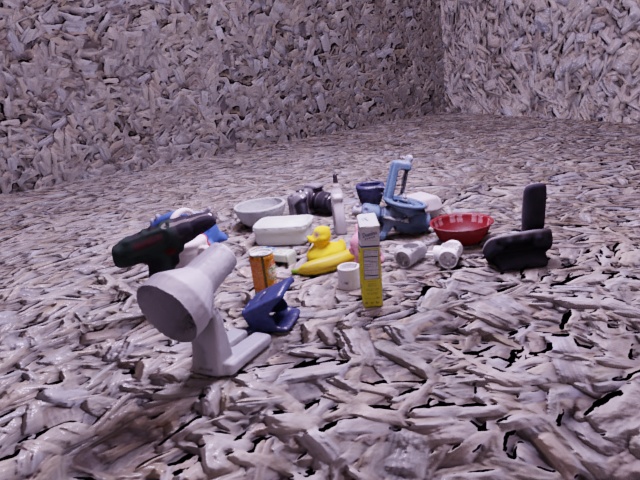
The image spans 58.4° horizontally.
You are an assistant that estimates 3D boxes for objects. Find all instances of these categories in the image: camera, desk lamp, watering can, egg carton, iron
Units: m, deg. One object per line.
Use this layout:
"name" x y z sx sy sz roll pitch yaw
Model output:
"camera" -0.014 -0.130 1.860 0.143 0.101 0.136 -22 24 -38
"desk lamp" -0.196 0.124 0.982 0.117 0.214 0.204 4 22 31
"watering can" -0.327 0.018 1.381 0.172 0.194 0.101 -3 19 13
"egg carton" 0.282 -0.094 1.693 0.150 0.069 0.107 -14 20 -21
"iron" -0.400 -0.022 1.612 0.257 0.141 0.119 -2 19 15

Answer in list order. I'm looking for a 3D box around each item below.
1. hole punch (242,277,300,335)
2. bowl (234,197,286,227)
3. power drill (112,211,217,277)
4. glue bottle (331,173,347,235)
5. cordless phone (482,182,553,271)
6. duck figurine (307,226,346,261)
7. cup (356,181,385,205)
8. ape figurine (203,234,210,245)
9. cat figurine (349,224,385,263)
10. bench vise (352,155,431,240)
"hole punch" -0.101 0.127 1.134 0.101 0.091 0.109 -2 19 15
"bowl" -0.186 -0.080 1.816 0.167 0.075 0.167 -6 18 2
"power drill" -0.324 0.054 1.250 0.230 0.208 0.075 -11 19 -12
"glue bottle" 0.051 -0.107 1.649 0.037 0.173 0.078 -8 18 -3
"cordless phone" 0.437 -0.034 1.269 0.147 0.185 0.094 -10 19 -8
"duck figurine" 0.013 0.005 1.467 0.104 0.086 0.077 -9 18 -6
"cup" 0.172 -0.132 1.806 0.117 0.095 0.092 10 25 41
"ape figurine" -0.308 0.028 1.507 0.078 0.092 0.076 -12 19 -16
"cat figurine" 0.107 0.013 1.357 0.067 0.118 0.128 -1 19 19
"bench vise" 0.193 -0.111 1.535 0.208 0.220 0.121 -13 19 -18
